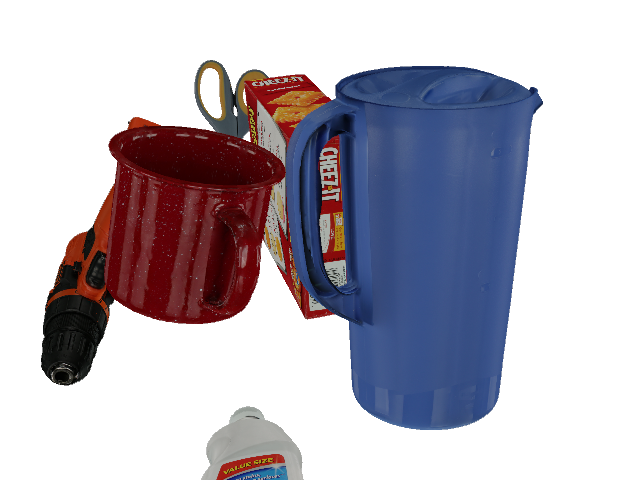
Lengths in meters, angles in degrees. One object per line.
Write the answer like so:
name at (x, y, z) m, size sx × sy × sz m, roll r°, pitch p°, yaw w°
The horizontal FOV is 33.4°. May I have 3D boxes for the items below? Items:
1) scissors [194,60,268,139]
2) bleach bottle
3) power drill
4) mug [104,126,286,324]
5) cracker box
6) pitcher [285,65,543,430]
scissors at (-0.082, -0.102, 1.165) m, size 0.096 × 0.202 × 0.016 m, roll -15°, pitch -3°, yaw -17°
bleach bottle at (-0.058, 0.211, 0.792) m, size 0.102 × 0.068 × 0.251 m, roll -4°, pitch 28°, yaw -4°
power drill at (-0.172, 0.006, 0.874) m, size 0.057 × 0.188 × 0.184 m, roll 25°, pitch 28°, yaw -20°
mug at (-0.064, -0.003, 0.562) m, size 0.093 × 0.081 × 0.117 m, roll -5°, pitch 27°, yaw -35°
cracker box at (-0.012, -0.049, 0.985) m, size 0.072 × 0.164 × 0.214 m, roll -9°, pitch 24°, yaw -11°
pitcher at (0.066, 0.006, 0.741) m, size 0.149 × 0.243 × 0.144 m, roll 6°, pitch 21°, yaw 17°
